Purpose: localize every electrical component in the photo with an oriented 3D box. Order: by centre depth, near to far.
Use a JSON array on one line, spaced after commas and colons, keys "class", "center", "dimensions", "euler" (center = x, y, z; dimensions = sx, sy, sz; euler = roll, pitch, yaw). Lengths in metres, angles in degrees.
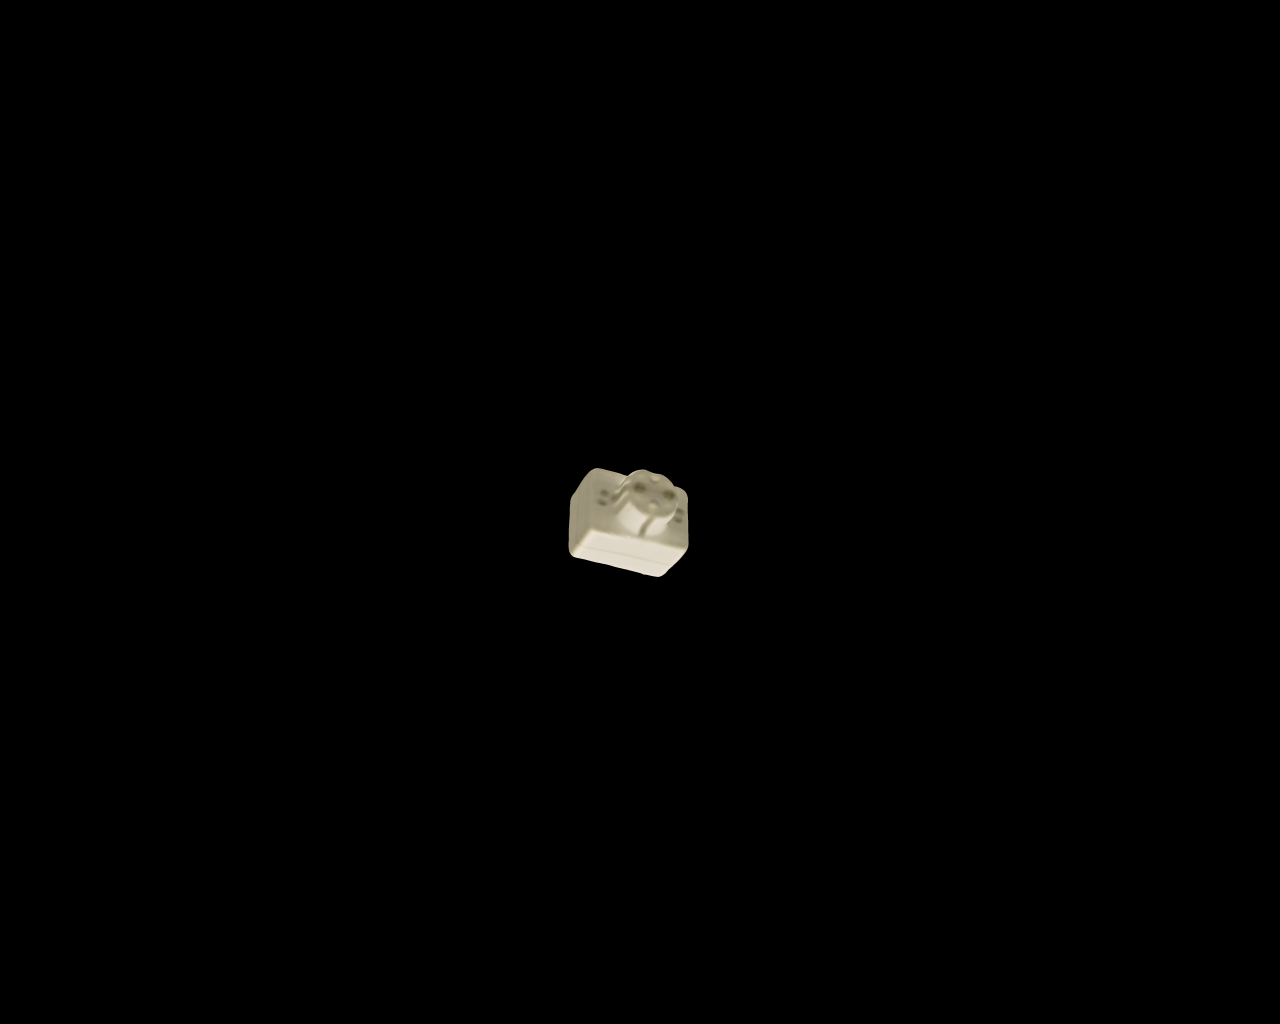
[{"class": "electrical component", "center": [0.001, -0.003, 0.650], "dimensions": [0.066, 0.047, 0.076], "euler": [14, -36, -20]}]
